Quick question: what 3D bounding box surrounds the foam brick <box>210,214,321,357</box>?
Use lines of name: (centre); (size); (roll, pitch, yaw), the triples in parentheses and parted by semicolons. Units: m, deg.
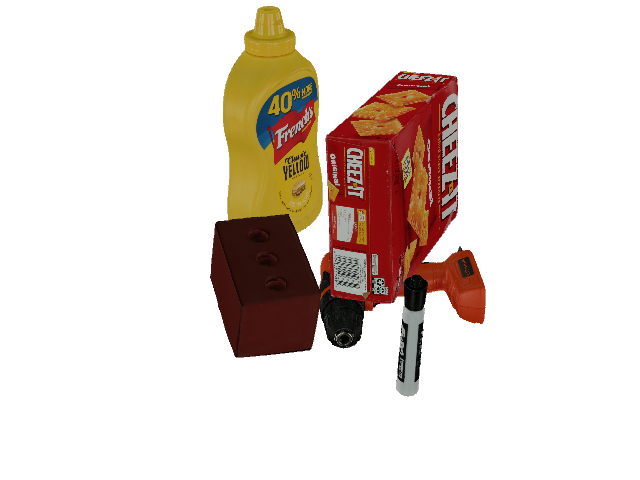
foam brick: (-0.037, 0.029, 0.692); (0.053, 0.051, 0.078); (-6, 45, -19)

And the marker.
marker: (0.074, 0.077, 0.863); (0.020, 0.121, 0.020); (1, 37, -1)

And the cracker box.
cracker box: (0.076, -0.058, 1.046); (0.072, 0.164, 0.213); (8, 27, 22)

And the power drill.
power drill: (0.091, 0.063, 1.225); (0.187, 0.057, 0.184); (-1, 28, -1)

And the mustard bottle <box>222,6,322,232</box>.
mustard bottle: (-0.039, -0.098, 0.884); (0.058, 0.192, 0.096); (20, 35, 35)
